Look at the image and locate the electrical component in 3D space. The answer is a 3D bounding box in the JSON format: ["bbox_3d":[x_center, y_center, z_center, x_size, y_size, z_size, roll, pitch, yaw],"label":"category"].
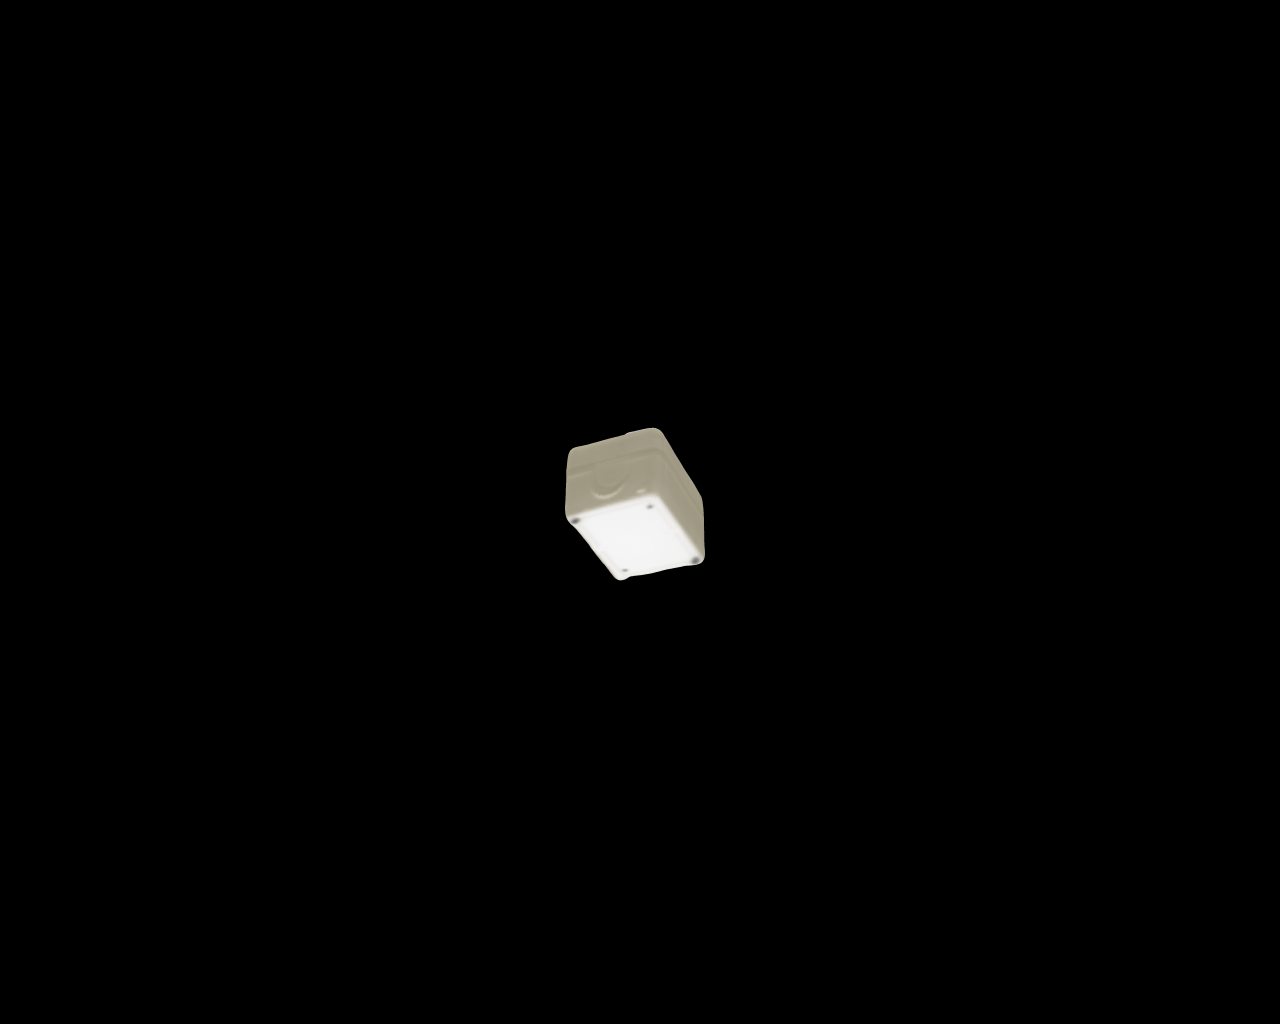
[{"bbox_3d":[0.001,-0.003,0.650,0.062,0.061,0.096,-13,-38,18],"label":"electrical component"}]
